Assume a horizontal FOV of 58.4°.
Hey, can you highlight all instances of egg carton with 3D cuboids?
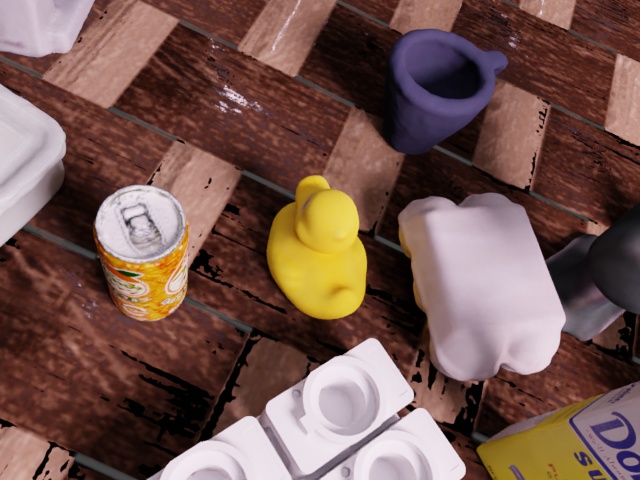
[{"bbox_3d":[0.122,0.033,0.446,0.107,0.069,0.150,-5,65,-16],"label":"egg carton"}]

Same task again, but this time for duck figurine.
[{"bbox_3d":[0.004,0.002,0.424,0.078,0.086,0.104,-12,67,-19],"label":"duck figurine"}]

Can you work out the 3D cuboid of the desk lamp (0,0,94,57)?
[{"bbox_3d":[-0.247,-0.237,0.414,0.118,0.213,0.203,13,61,-7],"label":"desk lamp"}]

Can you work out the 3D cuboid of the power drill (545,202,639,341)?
[{"bbox_3d":[0.258,-0.008,0.420,0.230,0.208,0.075,-30,73,-25],"label":"power drill"}]

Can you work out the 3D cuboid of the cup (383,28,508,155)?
[{"bbox_3d":[0.103,-0.125,0.509,0.118,0.095,0.091,-21,70,-22],"label":"cup"}]
